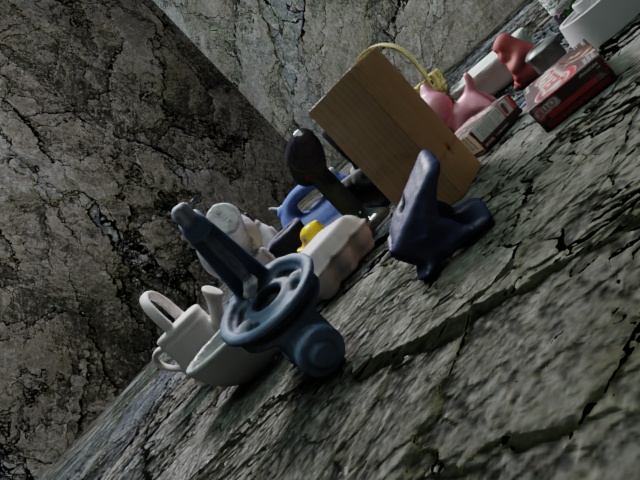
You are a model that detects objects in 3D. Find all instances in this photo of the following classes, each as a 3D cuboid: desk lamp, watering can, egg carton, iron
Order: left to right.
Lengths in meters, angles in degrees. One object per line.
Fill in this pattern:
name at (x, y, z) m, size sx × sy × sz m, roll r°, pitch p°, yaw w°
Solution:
watering can at (-0.237, 0.156, 1.025) m, size 0.173 × 0.194 × 0.101 m, roll -46°, pitch 7°, yaw -15°
desk lamp at (-0.113, 0.032, 0.966) m, size 0.118 × 0.213 × 0.203 m, roll -46°, pitch 7°, yaw -17°
iron at (0.002, -0.088, 1.318) m, size 0.258 × 0.141 × 0.119 m, roll -41°, pitch 8°, yaw 28°
egg carton at (0.012, 0.029, 0.855) m, size 0.150 × 0.069 × 0.107 m, roll -49°, pitch 8°, yaw -33°

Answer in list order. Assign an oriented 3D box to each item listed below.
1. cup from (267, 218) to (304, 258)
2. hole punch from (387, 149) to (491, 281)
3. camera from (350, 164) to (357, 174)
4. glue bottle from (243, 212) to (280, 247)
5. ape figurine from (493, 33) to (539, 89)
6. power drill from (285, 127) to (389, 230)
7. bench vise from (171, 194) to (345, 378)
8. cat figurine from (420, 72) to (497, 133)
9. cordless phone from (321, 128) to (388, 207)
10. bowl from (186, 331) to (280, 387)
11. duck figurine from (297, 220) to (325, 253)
cup at (-0.053, 0.026, 1.153) m, size 0.118 × 0.095 × 0.091 m, roll -48°, pitch 8°, yaw -28°
hole punch at (0.104, -0.028, 0.576) m, size 0.101 × 0.091 × 0.108 m, roll -42°, pitch 7°, yaw 14°
camera at (0.145, -0.201, 1.330) m, size 0.143 × 0.101 × 0.137 m, roll -36°, pitch 11°, yaw 49°
glue bottle at (-0.101, 0.003, 1.236) m, size 0.037 × 0.173 × 0.078 m, roll -41°, pitch 8°, yaw 20°
ape figurine at (0.318, -0.296, 0.930) m, size 0.076 × 0.092 × 0.078 m, roll -37°, pitch 10°, yaw 46°
power drill at (0.019, -0.099, 1.002) m, size 0.076 × 0.208 × 0.229 m, roll -45°, pitch 7°, yaw -7°
bench vise at (-0.081, 0.055, 0.614) m, size 0.122 × 0.220 × 0.207 m, roll -48°, pitch 8°, yaw -26°
cat figurine at (0.221, -0.228, 0.979) m, size 0.127 × 0.118 × 0.067 m, roll -40°, pitch 8°, yaw 31°
cordless phone at (0.065, -0.146, 1.113) m, size 0.094 × 0.185 × 0.147 m, roll -48°, pitch 8°, yaw -26°
bowl at (-0.101, 0.146, 0.794) m, size 0.167 × 0.075 × 0.167 m, roll -43°, pitch 7°, yaw 7°
duck figurine at (0.009, 0.003, 0.962) m, size 0.104 × 0.086 × 0.077 m, roll -43°, pitch 7°, yaw 9°
